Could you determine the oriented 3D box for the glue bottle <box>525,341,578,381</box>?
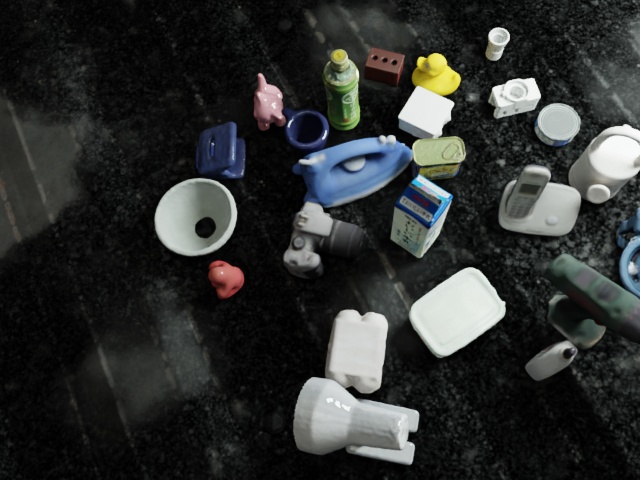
[{"bbox_3d":[0.409,0.203,0.988,0.078,0.173,0.037,-39,73,-8],"label":"glue bottle"}]

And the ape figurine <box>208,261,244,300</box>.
[{"bbox_3d":[-0.192,0.074,1.122,0.076,0.092,0.078,-1,72,5],"label":"ape figurine"}]

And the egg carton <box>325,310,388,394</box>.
[{"bbox_3d":[0.068,0.207,1.069,0.107,0.069,0.150,6,73,7],"label":"egg carton"}]

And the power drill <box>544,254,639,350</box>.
[{"bbox_3d":[0.480,0.126,0.989,0.076,0.208,0.229,-44,74,-9],"label":"power drill"}]

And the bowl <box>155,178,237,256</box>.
[{"bbox_3d":[-0.246,-0.037,1.172,0.167,0.075,0.167,-1,72,4],"label":"bowl"}]

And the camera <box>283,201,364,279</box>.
[{"bbox_3d":[0.010,0.004,1.124,0.136,0.101,0.143,14,74,9],"label":"camera"}]

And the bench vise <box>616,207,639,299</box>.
[{"bbox_3d":[0.588,0.011,1.012,0.121,0.220,0.207,-9,71,2],"label":"bench vise"}]

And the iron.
[{"bbox_3d":[0.073,-0.163,1.152,0.258,0.141,0.118,-20,71,-2],"label":"iron"}]

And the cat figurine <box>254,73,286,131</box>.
[{"bbox_3d":[-0.113,-0.294,1.222,0.067,0.118,0.128,-14,71,0],"label":"cat figurine"}]

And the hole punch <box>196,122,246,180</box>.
[{"bbox_3d":[-0.214,-0.185,1.209,0.101,0.091,0.108,-3,72,4],"label":"hole punch"}]

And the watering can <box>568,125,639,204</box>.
[{"bbox_3d":[0.550,-0.146,1.080,0.101,0.194,0.173,6,72,7],"label":"watering can"}]

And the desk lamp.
[{"bbox_3d":[0.067,0.308,0.960,0.203,0.214,0.118,9,73,8],"label":"desk lamp"}]

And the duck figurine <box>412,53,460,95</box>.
[{"bbox_3d":[0.252,-0.363,1.232,0.104,0.086,0.077,19,74,11],"label":"duck figurine"}]

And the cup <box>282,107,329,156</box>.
[{"bbox_3d":[-0.034,-0.221,1.204,0.092,0.095,0.117,-43,74,-9],"label":"cup"}]

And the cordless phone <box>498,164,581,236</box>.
[{"bbox_3d":[0.421,-0.080,1.073,0.147,0.185,0.094,6,72,7],"label":"cordless phone"}]
